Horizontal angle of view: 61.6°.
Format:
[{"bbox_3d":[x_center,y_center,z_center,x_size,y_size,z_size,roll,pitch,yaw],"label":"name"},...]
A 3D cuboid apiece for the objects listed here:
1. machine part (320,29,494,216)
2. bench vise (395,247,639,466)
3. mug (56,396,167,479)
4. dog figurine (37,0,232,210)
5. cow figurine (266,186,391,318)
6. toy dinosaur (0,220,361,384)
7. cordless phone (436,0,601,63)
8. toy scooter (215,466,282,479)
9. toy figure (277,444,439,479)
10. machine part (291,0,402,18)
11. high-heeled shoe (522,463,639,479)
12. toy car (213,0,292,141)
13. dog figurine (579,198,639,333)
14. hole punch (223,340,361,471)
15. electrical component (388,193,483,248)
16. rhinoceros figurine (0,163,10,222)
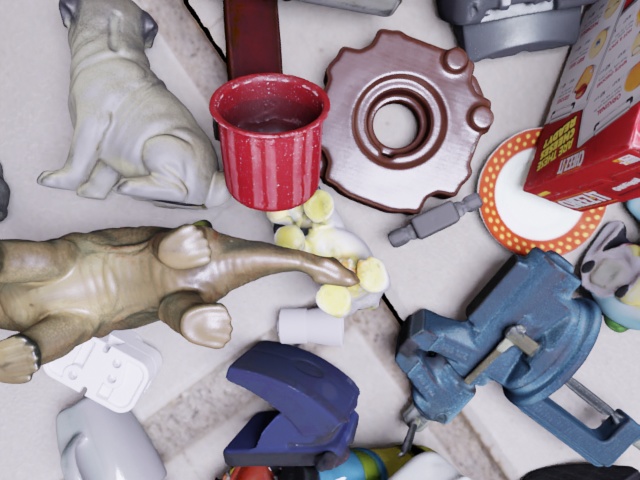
[{"bbox_3d":[0.073,-0.110,0.516,0.179,0.056,0.179,0,94,1],"label":"machine part"},{"bbox_3d":[0.196,0.135,0.503,0.241,0.129,0.223,37,95,2],"label":"bench vise"},{"bbox_3d":[-0.213,0.204,0.514,0.081,0.109,0.107,-31,81,7],"label":"mug"},{"bbox_3d":[-0.153,-0.128,0.487,0.172,0.121,0.190,9,87,-10],"label":"dog figurine"},{"bbox_3d":[0.000,-0.004,0.513,0.068,0.098,0.167,-39,74,6],"label":"cow figurine"},{"bbox_3d":[-0.202,0.040,0.452,0.472,0.198,0.105,-3,93,4],"label":"toy dinosaur"},{"bbox_3d":[0.180,-0.243,0.441,0.147,0.184,0.089,-10,71,-1],"label":"cordless phone"},{"bbox_3d":[-0.059,0.293,0.531,0.135,0.075,0.183,-24,97,-2],"label":"toy scooter"},{"bbox_3d":[0.048,0.231,0.497,0.180,0.082,0.089,22,102,-29],"label":"toy figure"},{"bbox_3d":[-0.012,-0.244,0.459,0.243,0.079,0.079,5,94,-11],"label":"machine part"},{"bbox_3d":[0.218,0.324,0.532,0.249,0.086,0.145,-22,94,7],"label":"high-heeled shoe"},{"bbox_3d":[-0.063,-0.182,0.511,0.089,0.053,0.202,-5,89,-10],"label":"toy car"},{"bbox_3d":[0.383,0.040,0.502,0.219,0.108,0.191,32,89,-5],"label":"dog figurine"},{"bbox_3d":[-0.023,0.146,0.498,0.116,0.142,0.092,-3,90,11],"label":"hole punch"},{"bbox_3d":[0.111,-0.018,0.517,0.094,0.063,0.021,-27,83,11],"label":"electrical component"},{"bbox_3d":[-0.395,-0.034,0.515,0.190,0.073,0.112,-13,104,-1],"label":"rhinoceros figurine"}]
